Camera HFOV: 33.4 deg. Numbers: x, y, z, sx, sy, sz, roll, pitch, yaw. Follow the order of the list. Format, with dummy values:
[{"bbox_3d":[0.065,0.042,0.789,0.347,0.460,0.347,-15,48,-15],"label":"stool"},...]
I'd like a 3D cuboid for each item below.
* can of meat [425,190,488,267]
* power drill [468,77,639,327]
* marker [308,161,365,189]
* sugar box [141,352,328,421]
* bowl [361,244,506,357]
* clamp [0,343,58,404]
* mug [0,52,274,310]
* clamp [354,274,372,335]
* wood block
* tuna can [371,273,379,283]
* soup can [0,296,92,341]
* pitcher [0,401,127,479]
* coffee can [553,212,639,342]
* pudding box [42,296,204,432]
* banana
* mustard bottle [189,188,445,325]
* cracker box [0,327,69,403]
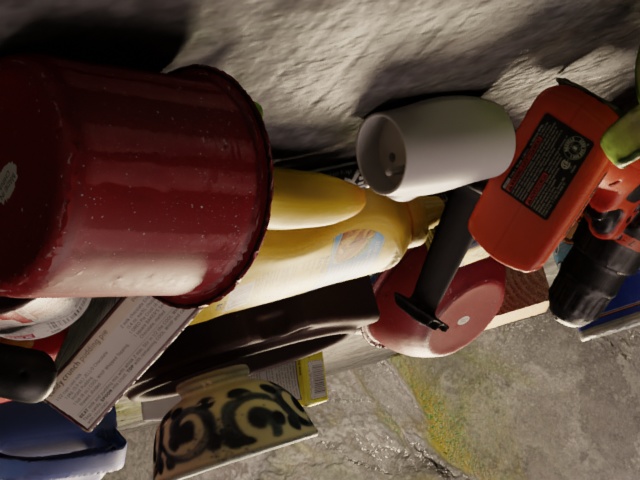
[{"bbox_3d":[0.122,-0.014,0.831,0.084,0.057,0.102,-20,170,3],"label":"can of meat"},{"bbox_3d":[0.168,-0.021,0.665,0.187,0.057,0.184,-1,122,-54],"label":"power drill"},{"bbox_3d":[0.013,-0.037,0.634,0.121,0.020,0.020,-13,169,-22],"label":"marker"},{"bbox_3d":[-0.084,0.111,0.972,0.176,0.093,0.048,-9,173,28],"label":"sugar box"},{"bbox_3d":[0.116,0.055,0.976,0.162,0.055,0.162,-26,143,-22],"label":"bowl"},{"bbox_3d":[-0.215,0.053,0.521,0.171,0.039,0.120,15,162,-11],"label":"clamp"},{"bbox_3d":[-0.085,-0.024,0.384,0.117,0.093,0.081,21,-167,41],"label":"mug"},{"bbox_3d":[0.001,0.076,1.050,0.210,0.036,0.164,-18,144,26],"label":"clamp"},{"bbox_3d":[0.193,0.043,1.158,0.091,0.090,0.206,-19,170,8],"label":"wood block"},{"bbox_3d":[0.082,0.032,1.075,0.086,0.034,0.086,-17,170,-3],"label":"tuna can"},{"bbox_3d":[-0.139,0.007,0.478,0.068,0.068,0.102,-16,170,-8],"label":"soup can"},{"bbox_3d":[-0.301,0.178,0.945,0.149,0.145,0.242,-39,158,27],"label":"pitcher"},{"bbox_3d":[0.223,-0.006,0.802,0.103,0.140,0.103,-16,170,-3],"label":"coffee can"},{"bbox_3d":[-0.095,0.034,0.564,0.114,0.039,0.090,-49,-164,16],"label":"pudding box"},{"bbox_3d":[-0.031,-0.027,0.536,0.070,0.037,0.197,-5,172,15],"label":"banana"},{"bbox_3d":[-0.005,0.000,0.685,0.191,0.058,0.096,-14,155,-21],"label":"mustard bottle"},{"bbox_3d":[-0.230,0.072,0.659,0.213,0.072,0.164,-12,169,-32],"label":"cracker box"}]
